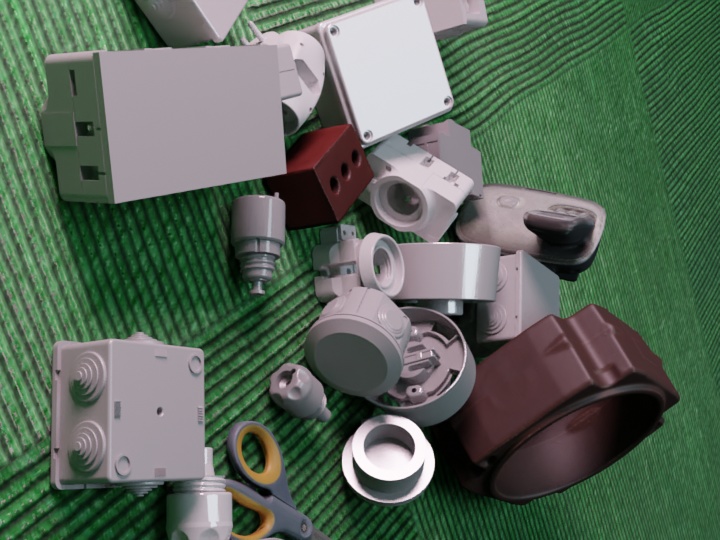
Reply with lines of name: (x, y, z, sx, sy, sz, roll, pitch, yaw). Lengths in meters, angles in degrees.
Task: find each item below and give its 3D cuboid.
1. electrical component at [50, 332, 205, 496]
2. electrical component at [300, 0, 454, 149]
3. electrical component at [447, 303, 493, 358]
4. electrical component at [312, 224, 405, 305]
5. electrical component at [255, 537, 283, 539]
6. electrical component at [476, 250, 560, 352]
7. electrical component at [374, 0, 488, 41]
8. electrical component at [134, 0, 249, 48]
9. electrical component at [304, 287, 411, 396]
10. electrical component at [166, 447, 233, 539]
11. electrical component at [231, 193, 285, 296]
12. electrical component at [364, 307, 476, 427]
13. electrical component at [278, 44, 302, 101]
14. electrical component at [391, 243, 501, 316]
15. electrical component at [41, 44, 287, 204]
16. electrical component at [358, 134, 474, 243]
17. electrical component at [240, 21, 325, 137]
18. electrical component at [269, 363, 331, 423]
electrical component: (-0.140, 0.089, 0.662, 0.100, 0.048, 0.099, 14, 71, -56)
electrical component: (0.013, -0.171, 0.923, 0.109, 0.056, 0.108, -27, 107, -28)
electrical component: (0.101, 0.036, 1.047, 0.059, 0.054, 0.095, 16, 69, -55)
electrical component: (0.000, 0.000, 0.894, 0.058, 0.057, 0.078, 4, 79, -57)
electrical component: (-0.082, 0.231, 0.706, 0.108, 0.060, 0.108, 20, 66, -54)
electrical component: (0.150, 0.038, 1.024, 0.100, 0.048, 0.099, 29, 59, -51)
electrical component: (0.060, -0.298, 1.032, 0.062, 0.089, 0.150, -18, 97, -57)
electrical component: (-0.124, -0.215, 0.762, 0.099, 0.048, 0.099, 55, 40, -35)
electrical component: (0.000, 0.058, 0.860, 0.080, 0.080, 0.051, 62, 31, -27)
electrical component: (-0.105, 0.148, 0.706, 0.043, 0.043, 0.062, 17, 67, -55)
electrical component: (-0.076, -0.020, 0.796, 0.040, 0.040, 0.078, 19, 66, -54)
electrical component: (0.046, 0.082, 0.914, 0.064, 0.099, 0.099, 51, 43, -48)
electrical component: (-0.080, -0.119, 0.791, 0.047, 0.066, 0.076, -29, 106, -56)
electrical component: (0.072, 0.010, 0.962, 0.108, 0.108, 0.060, 7, 83, -57)
electrical component: (-0.124, -0.098, 0.697, 0.150, 0.062, 0.089, -17, 107, -49)
electrical component: (0.045, -0.071, 0.948, 0.089, 0.050, 0.055, 32, 40, 7)
electrical component: (-0.068, -0.158, 0.841, 0.079, 0.043, 0.077, 50, 43, -39)
electrical component: (-0.042, 0.098, 0.825, 0.061, 0.035, 0.035, 49, 44, -43)
